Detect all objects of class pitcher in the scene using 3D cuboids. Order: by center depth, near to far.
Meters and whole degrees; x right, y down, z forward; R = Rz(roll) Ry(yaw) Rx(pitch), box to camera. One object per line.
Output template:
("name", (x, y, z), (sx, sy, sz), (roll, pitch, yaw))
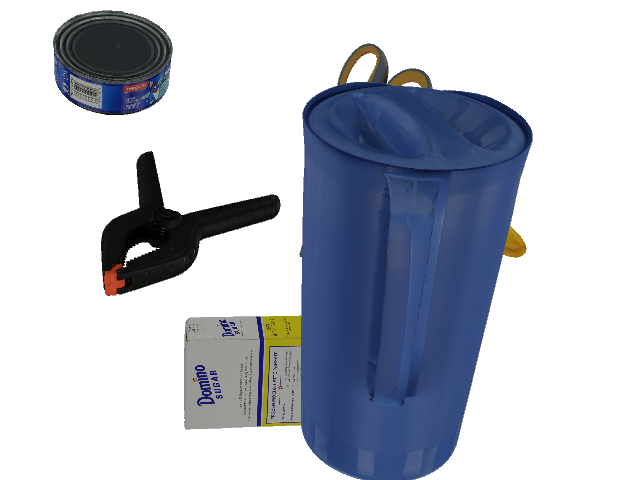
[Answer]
("pitcher", (0.047, 0.035, 0.664), (0.149, 0.243, 0.145), (-20, 37, -37))

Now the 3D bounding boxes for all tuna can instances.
("tuna can", (-0.153, -0.131, 0.788), (0.086, 0.086, 0.034), (0, -43, -13))

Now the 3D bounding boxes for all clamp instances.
("clamp", (-0.160, -0.018, 1.057), (0.165, 0.036, 0.209), (24, 40, 21))

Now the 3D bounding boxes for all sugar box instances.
("sugar box", (-0.029, 0.112, 0.916), (0.176, 0.093, 0.048), (1, 26, -6))

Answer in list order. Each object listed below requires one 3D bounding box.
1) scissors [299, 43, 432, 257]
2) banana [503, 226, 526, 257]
("scissors", (0.043, -0.078, 0.954), (0.096, 0.202, 0.016), (7, -8, 18))
("banana", (0.135, -0.017, 1.153), (0.198, 0.037, 0.069), (11, 39, 27))
